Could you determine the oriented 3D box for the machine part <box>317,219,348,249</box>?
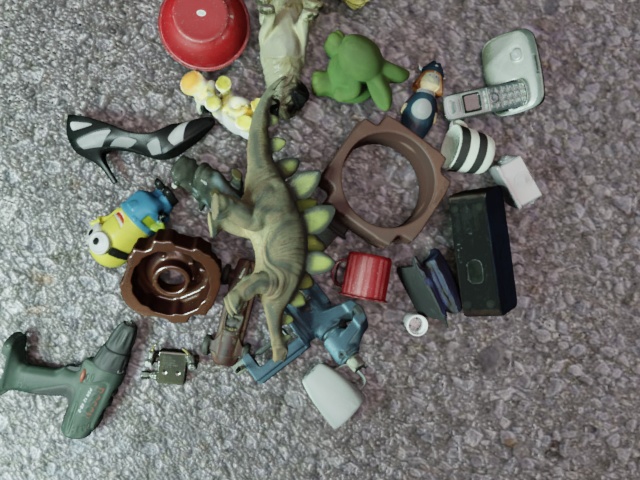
[{"bbox_3d":[-0.002,-0.003,1.003,0.084,0.039,0.139,40,88,-10],"label":"machine part"}]

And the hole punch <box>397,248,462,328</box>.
[{"bbox_3d":[0.216,0.079,0.986,0.092,0.116,0.142,-25,95,-10],"label":"hole punch"}]

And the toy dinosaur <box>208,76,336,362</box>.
[{"bbox_3d":[-0.081,-0.035,0.877,0.198,0.105,0.471,-9,91,-22],"label":"toy dinosaur"}]

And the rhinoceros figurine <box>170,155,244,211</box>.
[{"bbox_3d":[-0.176,-0.082,0.957,0.190,0.112,0.073,37,68,-17],"label":"rhinoceros figurine"}]

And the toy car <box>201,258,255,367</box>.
[{"bbox_3d":[-0.155,0.136,0.991,0.089,0.053,0.202,16,92,-1],"label":"toy car"}]

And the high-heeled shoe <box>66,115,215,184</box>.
[{"bbox_3d":[-0.319,-0.202,0.946,0.249,0.086,0.145,-27,96,4],"label":"high-heeled shoe"}]

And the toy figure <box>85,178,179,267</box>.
[{"bbox_3d":[-0.331,-0.025,0.957,0.180,0.082,0.089,-41,121,-8],"label":"toy figure"}]

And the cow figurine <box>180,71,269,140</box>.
[{"bbox_3d":[-0.167,-0.238,0.961,0.167,0.098,0.068,33,80,10],"label":"cow figurine"}]

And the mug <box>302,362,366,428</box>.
[{"bbox_3d":[0.028,0.273,0.997,0.107,0.081,0.109,43,74,5],"label":"mug"}]

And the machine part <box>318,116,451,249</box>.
[{"bbox_3d":[0.112,-0.102,0.969,0.201,0.087,0.201,35,79,-5],"label":"machine part"}]

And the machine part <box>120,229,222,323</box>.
[{"bbox_3d":[-0.259,0.064,0.946,0.179,0.056,0.179,-3,120,-5],"label":"machine part"}]

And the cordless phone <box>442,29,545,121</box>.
[{"bbox_3d":[0.309,-0.296,0.991,0.184,0.089,0.146,-12,94,1],"label":"cordless phone"}]

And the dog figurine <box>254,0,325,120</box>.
[{"bbox_3d":[-0.065,-0.332,0.967,0.121,0.172,0.190,9,126,2],"label":"dog figurine"}]

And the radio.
[{"bbox_3d":[0.295,0.021,0.970,0.073,0.131,0.229,-8,93,33],"label":"radio"}]

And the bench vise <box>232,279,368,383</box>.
[{"bbox_3d":[-0.039,0.176,0.949,0.240,0.128,0.224,-36,76,-9],"label":"bench vise"}]

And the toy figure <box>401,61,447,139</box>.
[{"bbox_3d":[0.196,-0.262,0.997,0.064,0.058,0.154,19,89,-27],"label":"toy figure"}]

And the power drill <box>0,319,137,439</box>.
[{"bbox_3d":[-0.456,0.227,0.966,0.207,0.086,0.232,17,94,-12],"label":"power drill"}]

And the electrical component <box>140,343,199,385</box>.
[{"bbox_3d":[-0.276,0.228,0.989,0.102,0.045,0.078,12,90,-4],"label":"electrical component"}]

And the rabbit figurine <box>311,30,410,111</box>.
[{"bbox_3d":[0.066,-0.288,0.928,0.159,0.170,0.121,31,90,-4],"label":"rabbit figurine"}]
